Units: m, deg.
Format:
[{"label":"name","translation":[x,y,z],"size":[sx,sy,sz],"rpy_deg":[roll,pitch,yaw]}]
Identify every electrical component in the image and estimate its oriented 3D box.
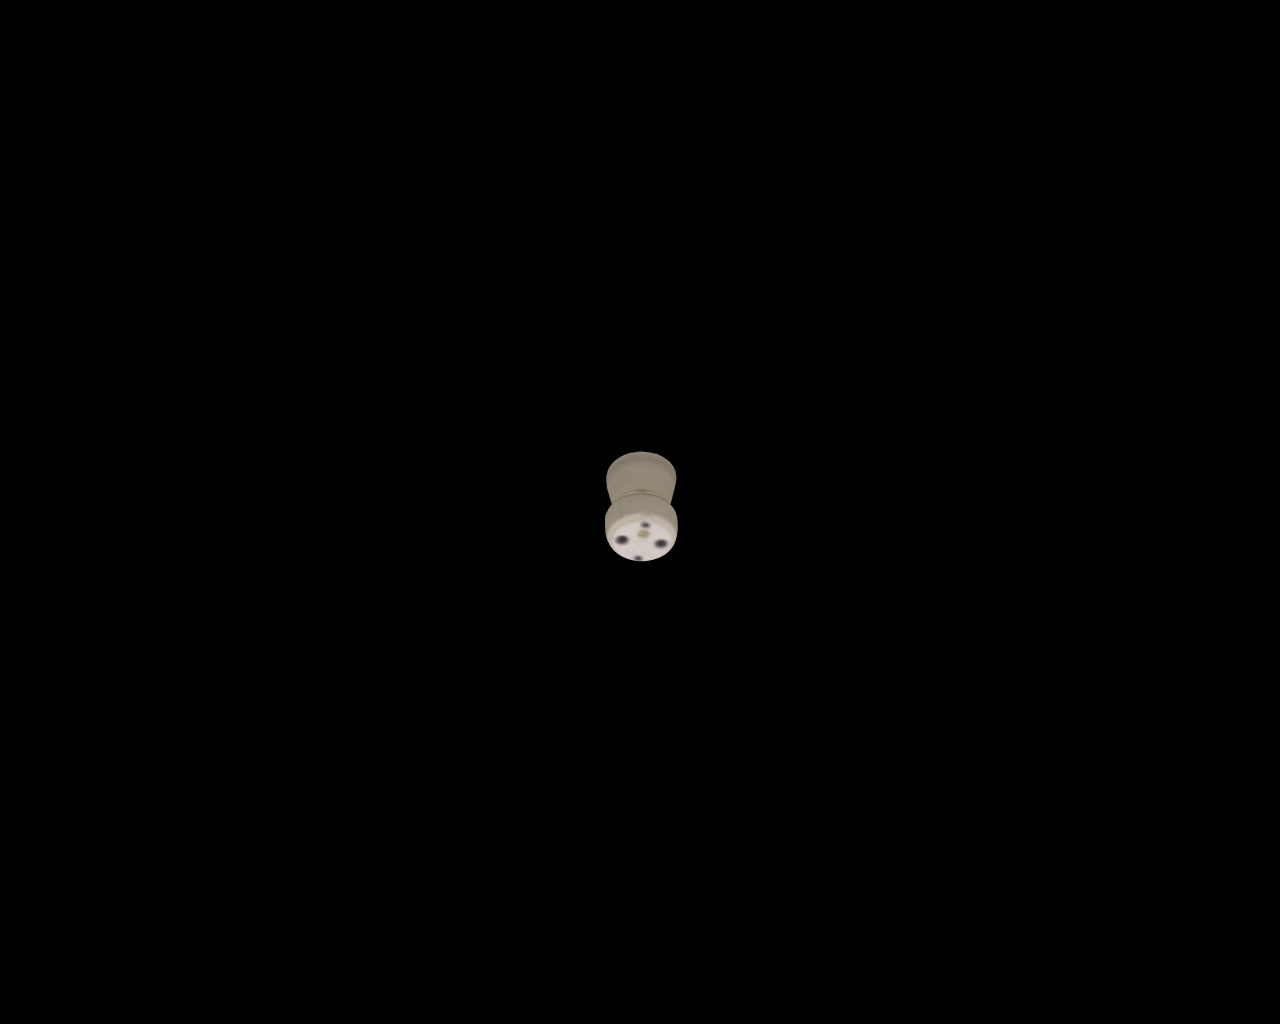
[{"label":"electrical component","translation":[0.001,-0.003,0.650],"size":[0.045,0.055,0.044],"rpy_deg":[0,-43,0]}]
